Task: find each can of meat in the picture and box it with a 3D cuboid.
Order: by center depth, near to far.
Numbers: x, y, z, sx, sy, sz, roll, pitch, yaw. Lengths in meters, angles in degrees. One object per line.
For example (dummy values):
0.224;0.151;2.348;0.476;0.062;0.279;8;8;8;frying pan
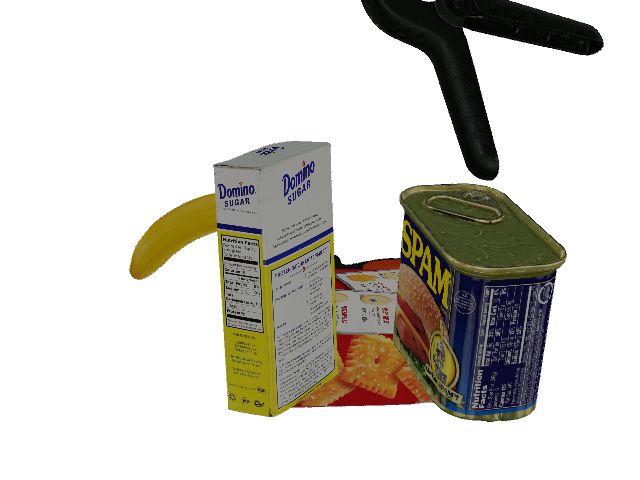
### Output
0.073;0.029;0.527;0.057;0.084;0.102;-4;25;-14;can of meat

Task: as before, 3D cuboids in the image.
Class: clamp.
0.091;-0.152;0.764;0.210;0.164;0.036;37;-27;-5;clamp

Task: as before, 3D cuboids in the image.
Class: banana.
-0.116;-0.009;1.059;0.198;0.069;0.037;-14;22;20;banana

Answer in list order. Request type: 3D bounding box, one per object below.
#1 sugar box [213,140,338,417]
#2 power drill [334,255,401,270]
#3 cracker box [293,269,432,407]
-0.029;0.024;0.742;0.048;0.176;0.093;5;17;30;sugar box
0.059;0.058;1.233;0.187;0.057;0.184;-2;28;0;power drill
0.058;0.080;0.913;0.213;0.072;0.164;0;17;-8;cracker box
